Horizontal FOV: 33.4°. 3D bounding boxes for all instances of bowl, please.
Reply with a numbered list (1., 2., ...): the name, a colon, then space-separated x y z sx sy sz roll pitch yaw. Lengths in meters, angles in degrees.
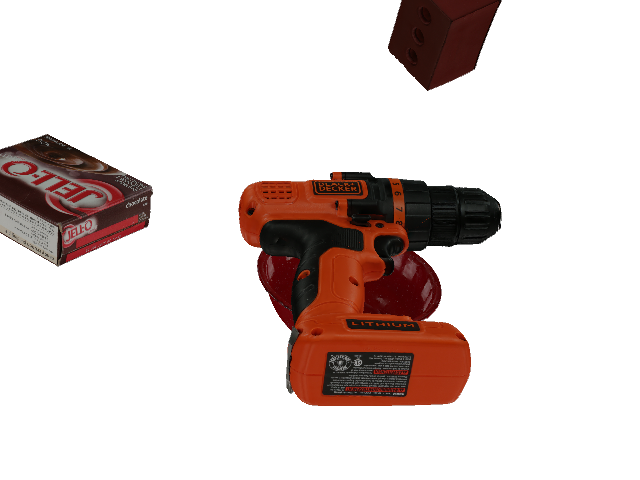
1. bowl: 0.021 0.052 0.934 0.162 0.055 0.162 7 30 -5

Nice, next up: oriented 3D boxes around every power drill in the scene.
1. power drill: 0.042 0.023 0.687 0.184 0.057 0.187 -1 35 -6

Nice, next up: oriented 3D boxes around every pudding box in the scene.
1. pudding box: -0.191 -0.031 0.760 0.114 0.039 0.089 24 30 27

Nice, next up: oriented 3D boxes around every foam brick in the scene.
1. foam brick: 0.092 -0.162 0.802 0.051 0.053 0.078 -29 -25 -25
